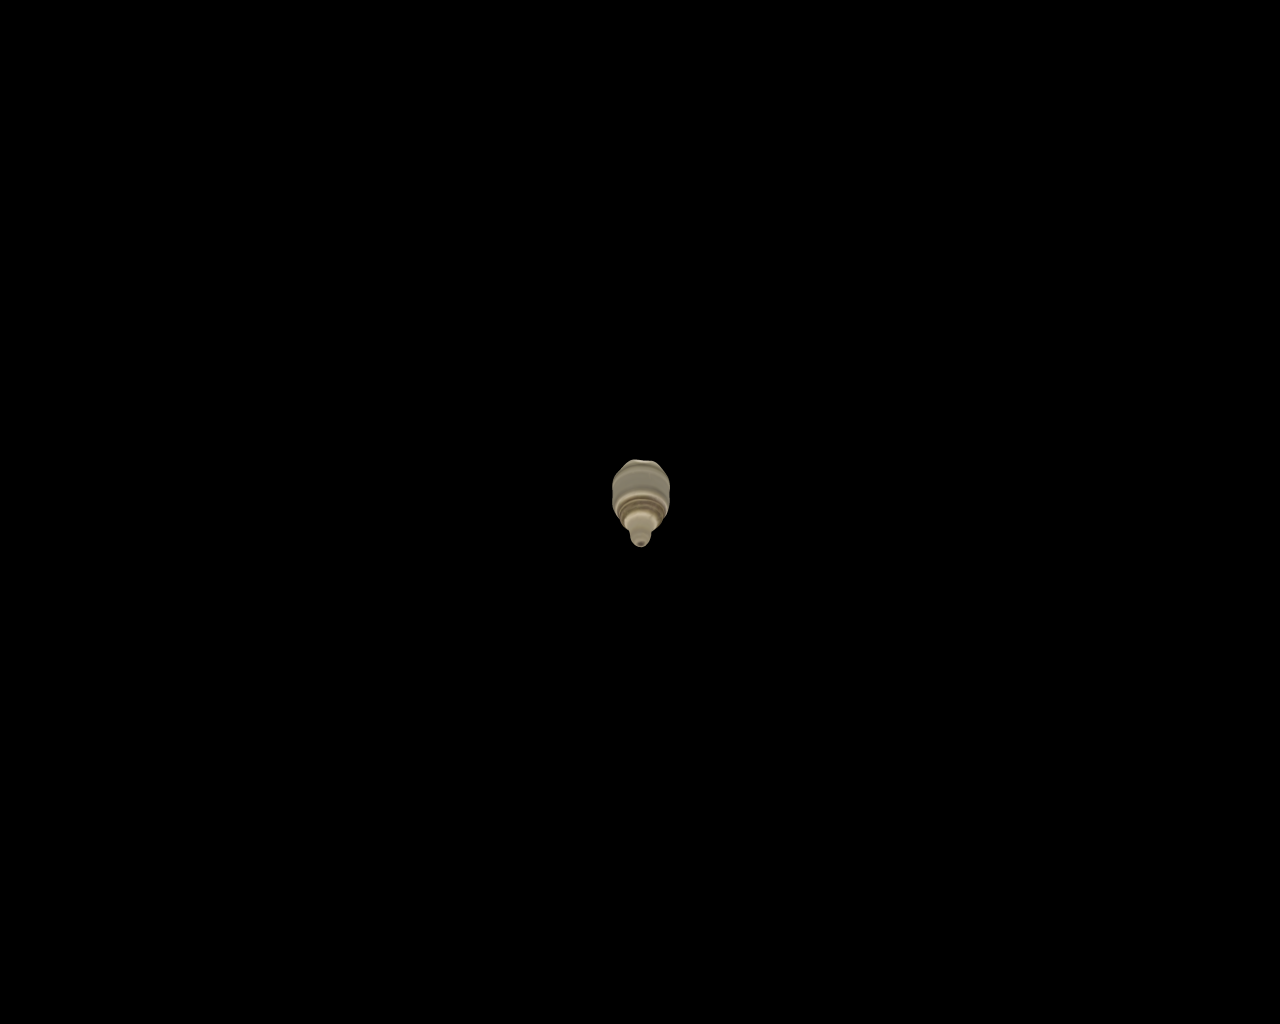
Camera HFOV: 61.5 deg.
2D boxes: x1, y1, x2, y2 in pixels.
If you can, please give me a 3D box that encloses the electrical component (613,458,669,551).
[{"bbox_3d":[0.001,-0.003,0.650,0.035,0.061,0.035,0,-45,0],"label":"electrical component"}]
